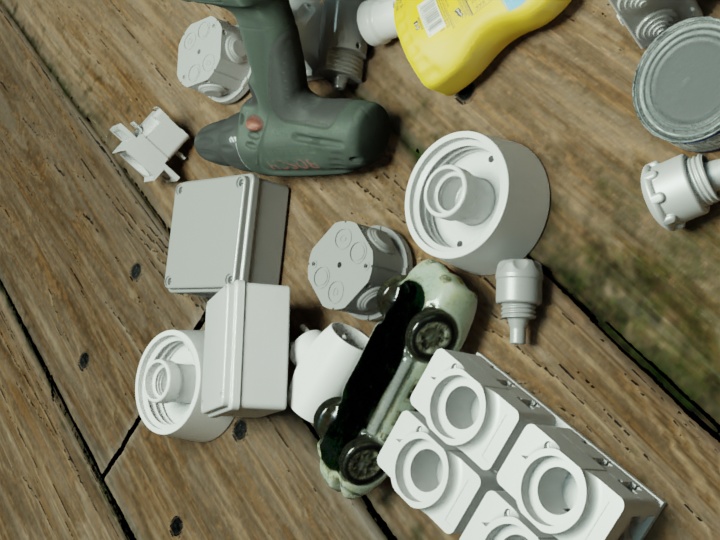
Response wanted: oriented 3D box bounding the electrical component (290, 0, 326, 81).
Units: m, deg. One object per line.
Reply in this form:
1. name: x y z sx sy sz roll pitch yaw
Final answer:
1. electrical component: -0.056 -0.213 0.980 0.042 0.081 0.063 1 53 43

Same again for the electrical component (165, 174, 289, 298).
1. electrical component: -0.126 -0.030 1.014 0.109 0.056 0.108 -2 79 43

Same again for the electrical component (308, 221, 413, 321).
1. electrical component: 0.000 0.000 0.893 0.080 0.051 0.080 -12 73 41

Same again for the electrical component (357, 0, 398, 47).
1. electrical component: 0.027 -0.217 0.926 0.046 0.040 0.040 -8 75 37

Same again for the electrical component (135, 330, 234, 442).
1. electrical component: -0.170 0.107 1.020 0.108 0.060 0.108 -11 73 41

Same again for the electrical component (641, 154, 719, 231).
1. electrical component: 0.220 -0.057 0.705 0.062 0.048 0.048 -24 65 30

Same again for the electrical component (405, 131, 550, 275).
1. electrical component: 0.083 -0.054 0.821 0.108 0.060 0.108 -12 73 41

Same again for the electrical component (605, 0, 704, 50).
1. electrical component: 0.184 -0.210 0.737 0.048 0.100 0.099 -32 59 20

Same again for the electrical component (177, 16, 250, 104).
1. electrical component: -0.142 -0.210 1.074 0.080 0.051 0.080 -12 73 41

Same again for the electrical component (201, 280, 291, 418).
1. electrical component: -0.100 0.072 0.939 0.109 0.056 0.108 148 125 -69

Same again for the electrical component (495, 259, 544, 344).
1. electrical component: 0.117 0.024 0.789 0.035 0.035 0.061 -4 80 43

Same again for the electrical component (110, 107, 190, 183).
1. electrical component: -0.214 -0.129 1.109 0.063 0.081 0.042 -52 21 -15

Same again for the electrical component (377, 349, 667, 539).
1. electrical component: 0.103 0.148 0.755 0.186 0.060 0.105 39 107 41

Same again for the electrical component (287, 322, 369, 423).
1. electrical component: -0.034 0.077 0.911 0.079 0.044 0.077 45 111 40

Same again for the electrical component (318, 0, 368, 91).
1. electrical component: -0.015 -0.200 0.958 0.043 0.043 0.081 -2 79 43
